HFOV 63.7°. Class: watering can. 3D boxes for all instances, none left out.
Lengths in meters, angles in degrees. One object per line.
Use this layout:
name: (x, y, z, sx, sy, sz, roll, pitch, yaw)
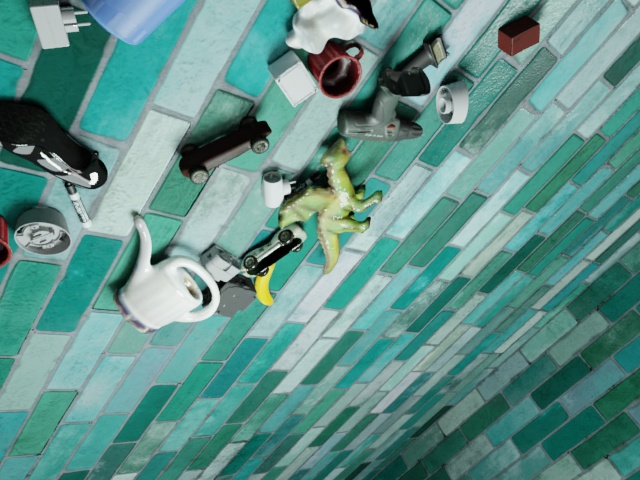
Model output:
watering can: (-0.392, 0.100, 1.223, 0.224, 0.106, 0.341, -32, 128, 5)

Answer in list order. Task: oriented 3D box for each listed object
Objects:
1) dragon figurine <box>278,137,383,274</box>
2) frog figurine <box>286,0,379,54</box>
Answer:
dragon figurine: (0.004, -0.065, 1.290, 0.242, 0.125, 0.402, 7, 123, -29)
frog figurine: (0.012, -0.413, 0.956, 0.137, 0.124, 0.158, 2, 167, -44)
